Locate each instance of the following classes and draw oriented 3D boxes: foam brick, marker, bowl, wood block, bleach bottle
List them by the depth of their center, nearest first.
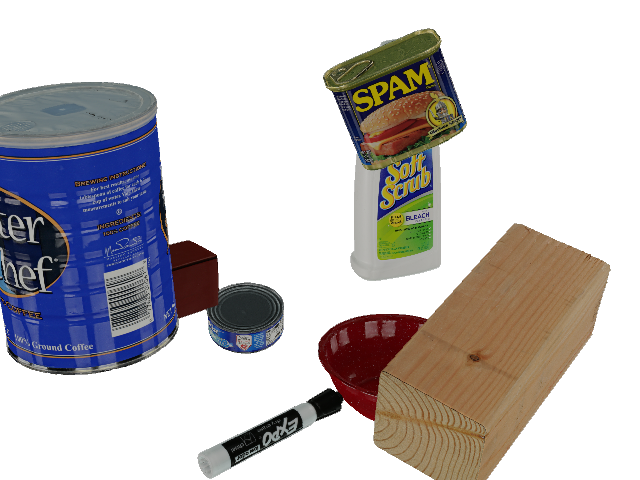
[{"bbox_3d":[-0.032,0.134,0.753,0.120,0.020,0.020,-22,13,-34],"label":"marker"},{"bbox_3d":[0.137,0.088,0.841,0.091,0.090,0.205,27,48,25],"label":"wood block"},{"bbox_3d":[-0.139,0.039,0.985,0.078,0.051,0.053,-17,27,-31],"label":"foam brick"},{"bbox_3d":[0.077,0.133,1.041,0.162,0.055,0.162,3,25,-1],"label":"bowl"},{"bbox_3d":[0.077,-0.087,1.141,0.102,0.251,0.068,-10,23,-13],"label":"bleach bottle"}]

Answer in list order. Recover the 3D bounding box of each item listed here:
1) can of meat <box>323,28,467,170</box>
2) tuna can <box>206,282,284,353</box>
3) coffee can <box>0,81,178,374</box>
[{"bbox_3d":[0.065,-0.118,0.901,0.102,0.084,0.057,-22,26,4],"label":"can of meat"},{"bbox_3d":[-0.083,0.086,1.186,0.086,0.034,0.086,0,36,0],"label":"tuna can"},{"bbox_3d":[-0.138,-0.009,0.610,0.103,0.140,0.103,-2,24,1],"label":"coffee can"}]
